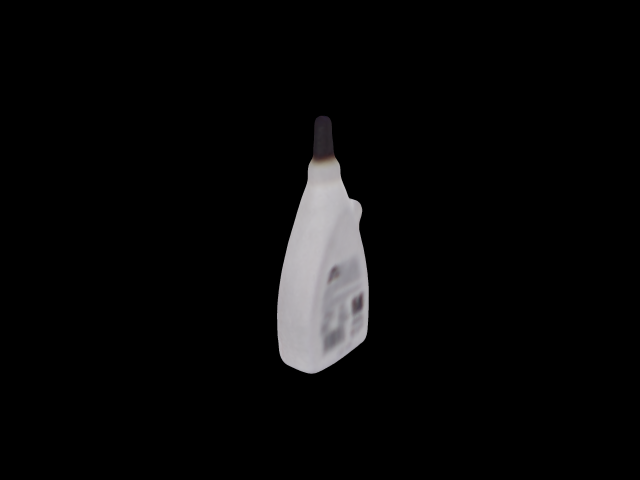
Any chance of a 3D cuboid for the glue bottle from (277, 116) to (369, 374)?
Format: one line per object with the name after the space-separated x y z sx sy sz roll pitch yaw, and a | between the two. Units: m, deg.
0.004 0.001 0.400 0.037 0.173 0.078 13 22 36 | glue bottle
